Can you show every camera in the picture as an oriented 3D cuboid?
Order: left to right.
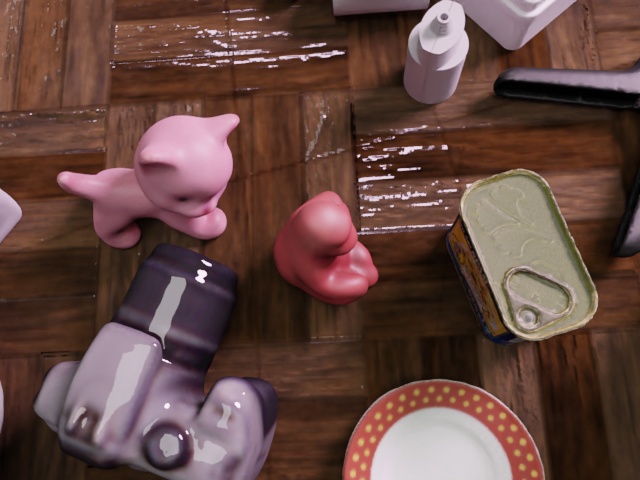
[{"bbox_3d":[-0.092,0.077,0.368,0.143,0.101,0.137,19,78,8],"label":"camera"}]

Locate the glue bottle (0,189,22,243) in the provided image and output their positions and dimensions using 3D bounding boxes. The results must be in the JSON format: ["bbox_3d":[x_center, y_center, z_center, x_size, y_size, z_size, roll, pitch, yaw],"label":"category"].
[{"bbox_3d":[-0.272,-0.025,0.368,0.037,0.173,0.078,38,81,12],"label":"glue bottle"}]

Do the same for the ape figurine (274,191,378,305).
[{"bbox_3d":[0.004,0.001,0.386,0.076,0.092,0.078,5,76,5],"label":"ape figurine"}]

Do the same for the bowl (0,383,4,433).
[{"bbox_3d":[-0.281,0.121,0.382,0.167,0.075,0.167,-1,75,4],"label":"bowl"}]

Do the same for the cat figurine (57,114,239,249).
[{"bbox_3d":[-0.111,-0.043,0.391,0.127,0.118,0.067,-8,75,2],"label":"cat figurine"}]
